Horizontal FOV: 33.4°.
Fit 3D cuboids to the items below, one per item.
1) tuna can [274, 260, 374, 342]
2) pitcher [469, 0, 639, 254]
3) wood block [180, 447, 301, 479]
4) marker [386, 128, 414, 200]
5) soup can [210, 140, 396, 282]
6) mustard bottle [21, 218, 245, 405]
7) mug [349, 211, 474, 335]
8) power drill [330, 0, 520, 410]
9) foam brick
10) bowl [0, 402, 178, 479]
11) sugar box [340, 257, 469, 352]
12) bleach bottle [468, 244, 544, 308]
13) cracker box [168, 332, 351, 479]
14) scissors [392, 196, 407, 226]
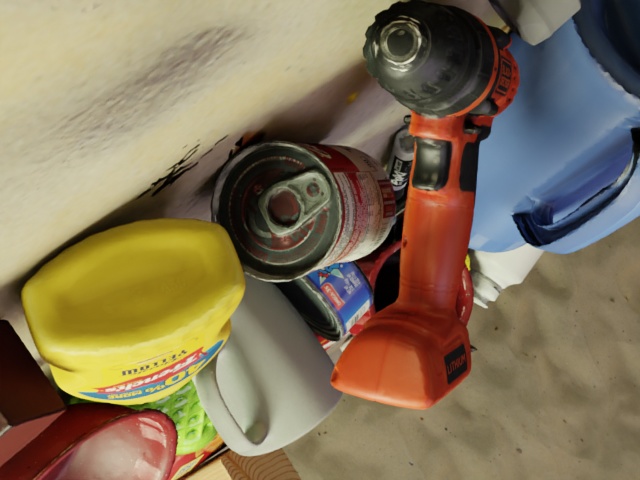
[{"bbox_3d":[-0.008,0.022,0.667,0.033,0.086,0.086,-45,173,-17],"label":"tuna can"},{"bbox_3d":[0.157,-0.073,0.696,0.149,0.145,0.243,-33,172,-30],"label":"pitcher"},{"bbox_3d":[-0.119,0.267,0.992,0.206,0.091,0.090,-34,175,28],"label":"wood block"},{"bbox_3d":[0.057,-0.052,0.769,0.020,0.020,0.121,-37,171,-10],"label":"marker"},{"bbox_3d":[-0.005,-0.017,0.556,0.069,0.068,0.102,-42,170,17],"label":"soup can"},{"bbox_3d":[-0.093,0.047,0.547,0.096,0.058,0.192,-20,167,-14],"label":"mustard bottle"},{"bbox_3d":[0.062,0.031,0.847,0.093,0.117,0.082,2,178,-24],"label":"mug"},{"bbox_3d":[0.052,-0.018,0.519,0.184,0.057,0.188,-9,110,-69],"label":"power drill"},{"bbox_3d":[-0.162,0.080,0.466,0.078,0.053,0.051,-41,170,10],"label":"foam brick"},{"bbox_3d":[-0.162,0.155,0.648,0.162,0.055,0.162,-42,154,-27],"label":"bowl"},{"bbox_3d":[0.100,0.051,0.958,0.176,0.048,0.093,-43,176,6],"label":"sugar box"},{"bbox_3d":[0.193,-0.055,0.874,0.251,0.068,0.102,-57,159,-4],"label":"bleach bottle"},{"bbox_3d":[-0.070,0.116,0.917,0.214,0.072,0.163,-45,169,30],"label":"cracker box"},{"bbox_3d":[0.032,0.000,0.788,0.096,0.016,0.202,-48,-176,-12],"label":"scissors"}]
